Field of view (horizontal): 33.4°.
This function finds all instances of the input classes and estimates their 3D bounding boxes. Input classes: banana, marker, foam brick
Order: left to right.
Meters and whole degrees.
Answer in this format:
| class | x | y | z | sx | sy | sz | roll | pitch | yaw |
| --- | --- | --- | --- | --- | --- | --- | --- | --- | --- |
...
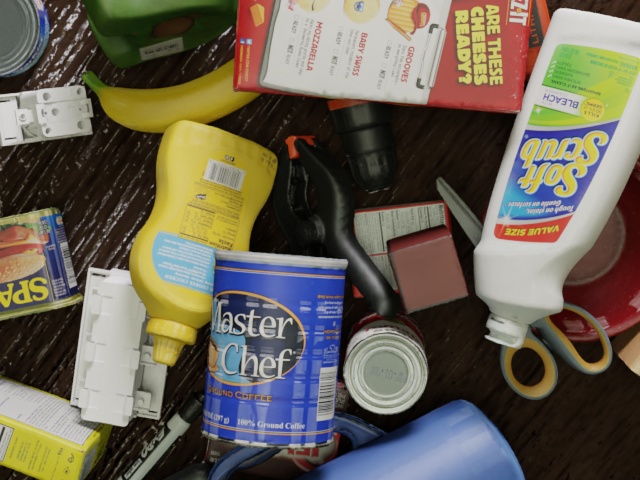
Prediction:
| class | x | y | z | sx | sy | sz | roll | pitch | yaw |
| --- | --- | --- | --- | --- | --- | --- | --- | --- | --- |
| marker | -0.139 | 0.180 | 0.939 | 0.020 | 0.020 | 0.121 | 41 | 98 | -2 |
| banana | -0.100 | -0.131 | 0.889 | 0.198 | 0.037 | 0.069 | -14 | 97 | 5 |
| foam brick | 0.084 | 0.022 | 0.845 | 0.051 | 0.078 | 0.053 | -17 | 96 | 5 |

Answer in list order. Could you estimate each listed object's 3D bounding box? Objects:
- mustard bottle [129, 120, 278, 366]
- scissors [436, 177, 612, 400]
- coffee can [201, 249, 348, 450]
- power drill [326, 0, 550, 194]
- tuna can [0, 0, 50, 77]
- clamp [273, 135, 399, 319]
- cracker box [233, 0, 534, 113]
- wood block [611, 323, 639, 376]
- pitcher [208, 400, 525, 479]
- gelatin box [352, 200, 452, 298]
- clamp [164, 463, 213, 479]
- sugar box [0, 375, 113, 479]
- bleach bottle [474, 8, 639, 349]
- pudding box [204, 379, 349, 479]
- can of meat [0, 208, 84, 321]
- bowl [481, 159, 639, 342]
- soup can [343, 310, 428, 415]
| class | x | y | z | sx | sy | sz | roll | pitch | yaw |
| --- | --- | --- | --- | --- | --- | --- | --- | --- | --- |
| mustard bottle | -0.102 | 0.007 | 0.863 | 0.096 | 0.058 | 0.191 | 19 | 78 | -25 |
| scissors | 0.142 | 0.049 | 0.852 | 0.202 | 0.016 | 0.096 | 39 | 102 | -2 |
| coffee can | -0.035 | 0.081 | 0.816 | 0.103 | 0.103 | 0.140 | 4 | 89 | 3 |
| power drill | 0.094 | -0.143 | 0.865 | 0.187 | 0.057 | 0.184 | -13 | 99 | 4 |
| tuna can | -0.272 | -0.179 | 0.895 | 0.086 | 0.033 | 0.086 | 0 | 97 | 3 |
| clamp | -0.006 | 0.001 | 0.886 | 0.120 | 0.039 | 0.171 | -26 | 74 | 32 |
| cracker box | 0.047 | -0.184 | 0.796 | 0.213 | 0.072 | 0.164 | 4 | 99 | 1 |
| wood block | 0.338 | 0.039 | 0.856 | 0.090 | 0.091 | 0.206 | 37 | 98 | -1 |
| pitcher | 0.035 | 0.220 | 0.860 | 0.242 | 0.145 | 0.149 | -27 | 119 | -12 |
| gelatin box | 0.068 | 0.006 | 0.899 | 0.089 | 0.030 | 0.073 | -7 | 95 | 4 |
| clamp | -0.180 | 0.270 | 0.938 | 0.210 | 0.036 | 0.164 | -4 | 112 | 10 |
| sugar box | -0.272 | 0.151 | 0.907 | 0.176 | 0.093 | 0.048 | 18 | 98 | 2 |
| bleach bottle | 0.183 | -0.039 | 0.797 | 0.103 | 0.068 | 0.251 | 19 | 94 | 26 |
| pudding box | -0.036 | 0.157 | 0.920 | 0.113 | 0.039 | 0.090 | 11 | 98 | 2 |
| can of meat | -0.262 | 0.022 | 0.909 | 0.102 | 0.057 | 0.084 | -11 | 94 | 5 |
| bowl | 0.209 | -0.001 | 0.874 | 0.162 | 0.055 | 0.162 | 1 | 100 | 6 |
| soup can | 0.054 | 0.098 | 0.875 | 0.068 | 0.102 | 0.068 | 0 | 97 | 4 |
